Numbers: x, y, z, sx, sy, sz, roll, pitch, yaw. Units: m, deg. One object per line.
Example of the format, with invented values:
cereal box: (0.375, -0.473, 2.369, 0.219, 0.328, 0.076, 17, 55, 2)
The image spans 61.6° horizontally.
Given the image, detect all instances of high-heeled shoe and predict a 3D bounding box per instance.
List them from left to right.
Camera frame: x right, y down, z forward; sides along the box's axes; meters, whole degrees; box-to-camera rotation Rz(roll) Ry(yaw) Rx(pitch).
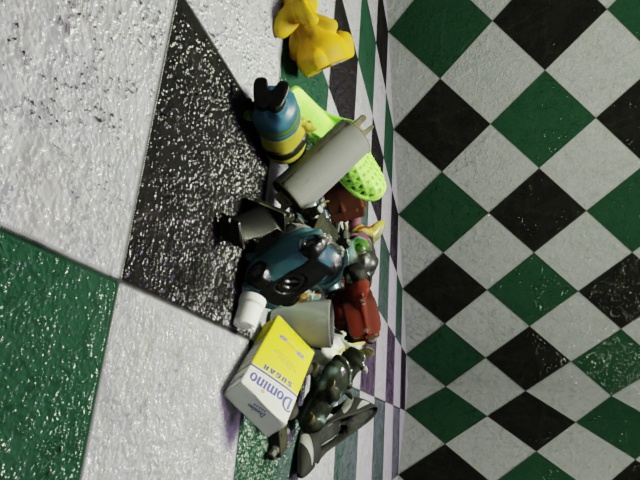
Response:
high-heeled shoe: (0.039, 0.414, 1.127, 0.249, 0.145, 0.086, -60, 146, -67)

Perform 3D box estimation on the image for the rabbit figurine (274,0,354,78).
rabbit figurine: (-0.029, -0.403, 1.017, 0.162, 0.122, 0.173, -38, 113, -61)

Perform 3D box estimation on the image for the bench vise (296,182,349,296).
bench vise: (-0.013, -0.002, 1.001, 0.240, 0.129, 0.223, 0, 87, -80)

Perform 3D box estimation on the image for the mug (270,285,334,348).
mug: (-0.032, 0.132, 0.926, 0.081, 0.107, 0.109, 40, 46, -82)

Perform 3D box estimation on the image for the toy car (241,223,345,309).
toy car: (-0.050, 0.026, 0.826, 0.109, 0.162, 0.103, 39, 20, -50)

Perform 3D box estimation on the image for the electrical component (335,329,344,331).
electrical component: (0.032, 0.154, 1.134, 0.115, 0.134, 0.058, 2, 90, -33)

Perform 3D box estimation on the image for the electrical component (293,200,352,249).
electrical component: (0.007, -0.017, 0.894, 0.102, 0.045, 0.078, 52, 35, -17)

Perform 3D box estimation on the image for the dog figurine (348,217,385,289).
dog figurine: (0.087, 0.010, 1.213, 0.191, 0.109, 0.219, 102, 8, -55)

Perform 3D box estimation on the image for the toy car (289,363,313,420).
toy car: (-0.058, 0.236, 0.935, 0.202, 0.056, 0.073, -64, 144, -63)

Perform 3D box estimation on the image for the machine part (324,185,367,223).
machine part: (0.047, -0.154, 1.209, 0.201, 0.087, 0.200, -86, 163, -71)

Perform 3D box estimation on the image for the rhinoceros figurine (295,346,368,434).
rhinoceros figurine: (0.022, 0.290, 1.046, 0.190, 0.073, 0.112, -53, 134, -15)

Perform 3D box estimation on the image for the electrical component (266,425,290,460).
electrical component: (-0.073, 0.338, 0.934, 0.094, 0.021, 0.063, -35, 123, -72)

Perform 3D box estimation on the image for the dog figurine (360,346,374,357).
dog figurine: (0.039, 0.315, 1.275, 0.190, 0.121, 0.172, -62, 149, -34)

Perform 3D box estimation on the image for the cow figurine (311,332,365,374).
cow figurine: (0.038, 0.225, 1.184, 0.167, 0.098, 0.068, -26, 154, -50)

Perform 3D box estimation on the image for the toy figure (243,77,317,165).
toy figure: (-0.068, -0.184, 0.848, 0.089, 0.082, 0.180, -53, 168, -5)

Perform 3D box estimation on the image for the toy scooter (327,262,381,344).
toy scooter: (0.063, 0.134, 0.962, 0.183, 0.075, 0.135, 107, -31, -61)

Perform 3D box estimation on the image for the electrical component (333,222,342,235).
electrical component: (0.026, -0.024, 1.295, 0.074, 0.048, 0.119, 73, 23, -49)

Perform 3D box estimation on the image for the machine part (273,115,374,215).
machine part: (0.004, -0.126, 0.931, 0.243, 0.079, 0.079, -45, 151, -12)

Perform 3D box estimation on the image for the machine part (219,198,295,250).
machine part: (-0.095, -0.028, 0.772, 0.139, 0.084, 0.039, -36, 150, -63)
